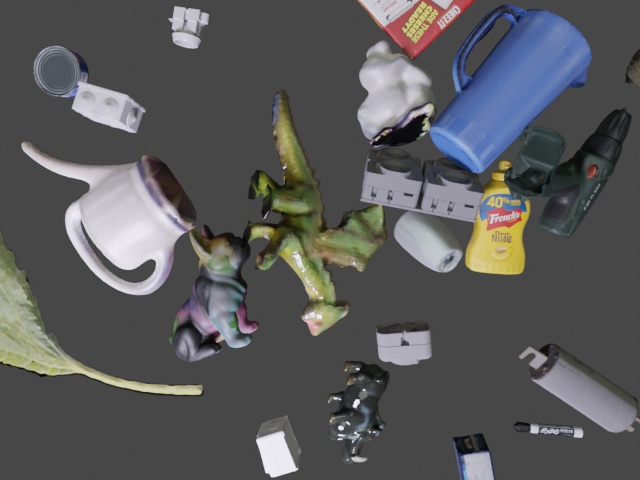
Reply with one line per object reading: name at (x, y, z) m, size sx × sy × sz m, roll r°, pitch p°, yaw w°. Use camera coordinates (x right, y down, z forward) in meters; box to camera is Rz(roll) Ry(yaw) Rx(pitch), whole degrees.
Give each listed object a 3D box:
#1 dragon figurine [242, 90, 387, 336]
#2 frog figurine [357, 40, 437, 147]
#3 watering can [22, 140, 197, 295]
dragon figurine at (0.003, -0.045, 0.890) m, size 0.242 × 0.121 × 0.414 m, roll 12°, pitch 79°, yaw -20°
frog figurine at (0.117, -0.240, 0.855) m, size 0.135 × 0.123 × 0.162 m, roll -38°, pitch 61°, yaw 38°
watering can at (-0.360, -0.073, 0.904) m, size 0.223 × 0.104 × 0.347 m, roll -33°, pitch 93°, yaw 7°
